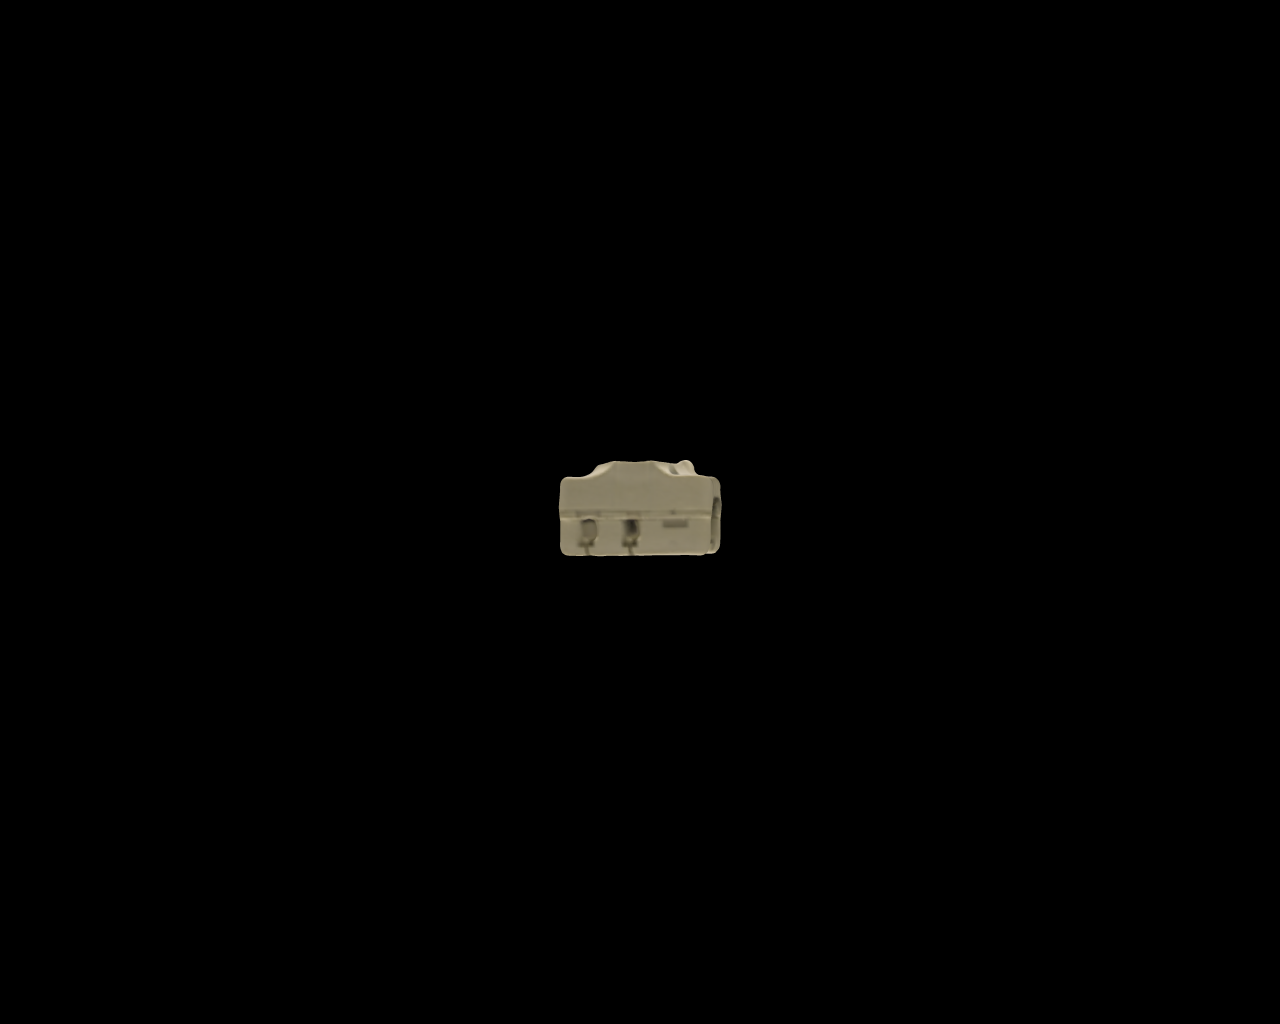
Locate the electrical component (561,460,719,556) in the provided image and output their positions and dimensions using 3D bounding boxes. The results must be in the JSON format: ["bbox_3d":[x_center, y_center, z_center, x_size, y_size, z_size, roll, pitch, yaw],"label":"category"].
[{"bbox_3d":[0.001,-0.003,0.650,0.089,0.055,0.050,0,0,13],"label":"electrical component"}]
